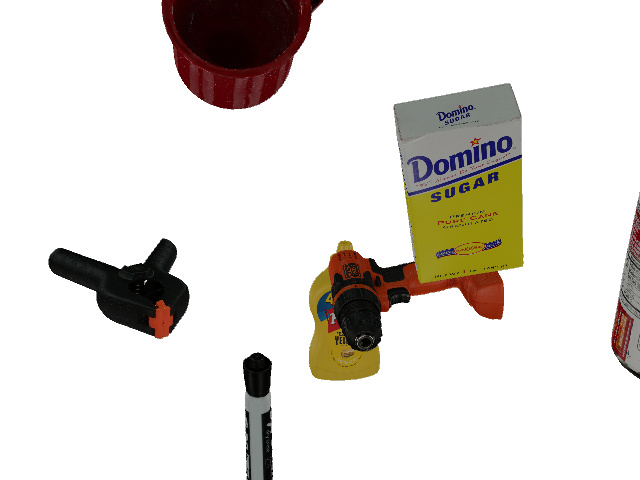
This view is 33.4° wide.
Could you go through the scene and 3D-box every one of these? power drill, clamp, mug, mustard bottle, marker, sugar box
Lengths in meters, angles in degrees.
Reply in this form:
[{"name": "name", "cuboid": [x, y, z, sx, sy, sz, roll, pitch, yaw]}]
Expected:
[{"name": "power drill", "cuboid": [0.105, 0.060, 1.191, 0.187, 0.057, 0.184, -4, 28, -4]}, {"name": "clamp", "cuboid": [-0.157, 0.037, 0.951, 0.120, 0.039, 0.172, -16, 31, -30]}, {"name": "mug", "cuboid": [-0.046, -0.142, 0.701, 0.117, 0.093, 0.081, -33, -7, -12]}, {"name": "mustard bottle", "cuboid": [0.033, 0.092, 1.440, 0.096, 0.192, 0.058, -2, 20, -6]}, {"name": "marker", "cuboid": [-0.042, 0.125, 0.716, 0.020, 0.121, 0.020, 1, 32, -1]}, {"name": "sugar box", "cuboid": [0.114, -0.040, 0.857, 0.093, 0.048, 0.176, -10, -39, 4]}]

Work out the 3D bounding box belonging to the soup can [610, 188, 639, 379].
[{"name": "soup can", "cuboid": [0.181, 0.014, 0.510, 0.068, 0.102, 0.068, 2, 28, -1]}]
